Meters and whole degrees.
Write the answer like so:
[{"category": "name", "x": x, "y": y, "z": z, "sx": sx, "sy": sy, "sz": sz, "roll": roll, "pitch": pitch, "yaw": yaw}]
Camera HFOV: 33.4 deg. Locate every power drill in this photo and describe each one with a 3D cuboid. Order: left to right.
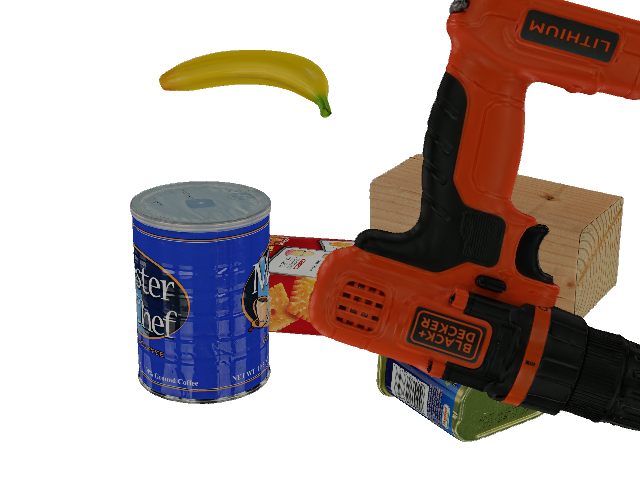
[{"category": "power drill", "x": 0.104, "y": -0.014, "z": 0.503, "sx": 0.184, "sy": 0.188, "sz": 0.057, "roll": 17, "pitch": 6, "yaw": 1}]

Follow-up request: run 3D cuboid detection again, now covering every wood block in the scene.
[{"category": "wood block", "x": 0.154, "y": -0.007, "z": 0.962, "sx": 0.206, "sy": 0.090, "sz": 0.090, "roll": 16, "pitch": 31, "yaw": 34}]

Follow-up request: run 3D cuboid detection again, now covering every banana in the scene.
[{"category": "banana", "x": -0.072, "y": -0.174, "z": 1.125, "sx": 0.198, "sy": 0.037, "sz": 0.069, "roll": 10, "pitch": 44, "yaw": 19}]

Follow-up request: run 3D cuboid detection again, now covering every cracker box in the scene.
[{"category": "cracker box", "x": 0.030, "y": 0.051, "z": 1.141, "sx": 0.214, "sy": 0.072, "sz": 0.164, "roll": 4, "pitch": 14, "yaw": 7}]

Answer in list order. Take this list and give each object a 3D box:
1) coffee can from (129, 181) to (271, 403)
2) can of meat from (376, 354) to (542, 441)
[{"category": "coffee can", "x": -0.088, "y": 0.037, "z": 0.802, "sx": 0.103, "sy": 0.140, "sz": 0.103, "roll": 1, "pitch": 20, "yaw": -1}, {"category": "can of meat", "x": 0.106, "y": 0.094, "z": 0.760, "sx": 0.101, "sy": 0.057, "sz": 0.084, "roll": -13, "pitch": 27, "yaw": -33}]
